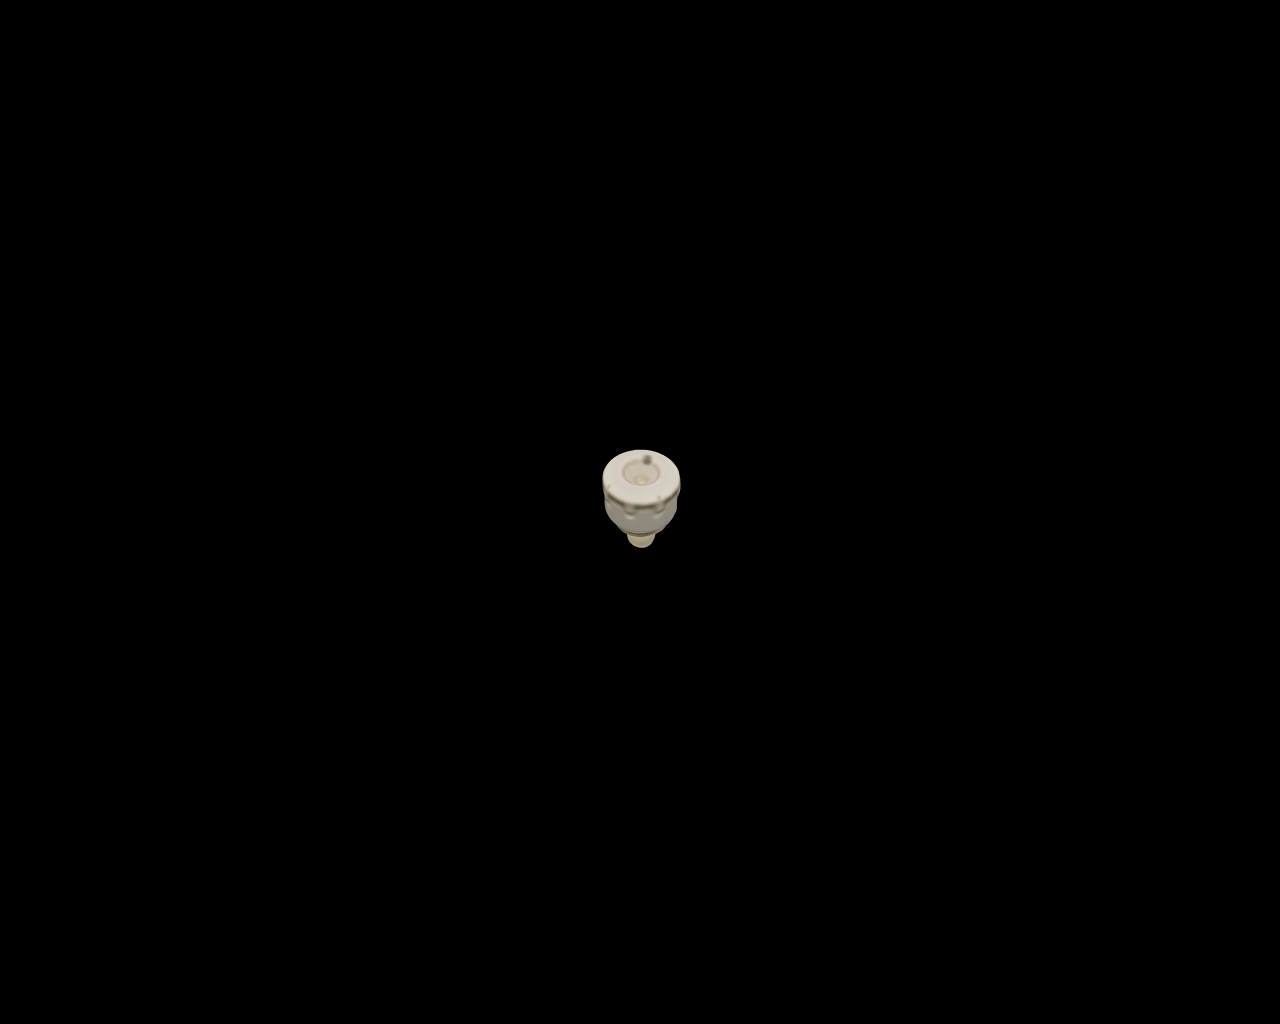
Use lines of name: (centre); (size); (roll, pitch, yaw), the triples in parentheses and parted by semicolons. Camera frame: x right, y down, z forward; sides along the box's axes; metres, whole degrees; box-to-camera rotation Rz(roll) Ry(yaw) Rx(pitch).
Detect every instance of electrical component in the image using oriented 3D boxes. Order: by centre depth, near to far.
electrical component: (0.001, -0.003, 0.650); (0.048, 0.048, 0.062); (0, -44, 0)
